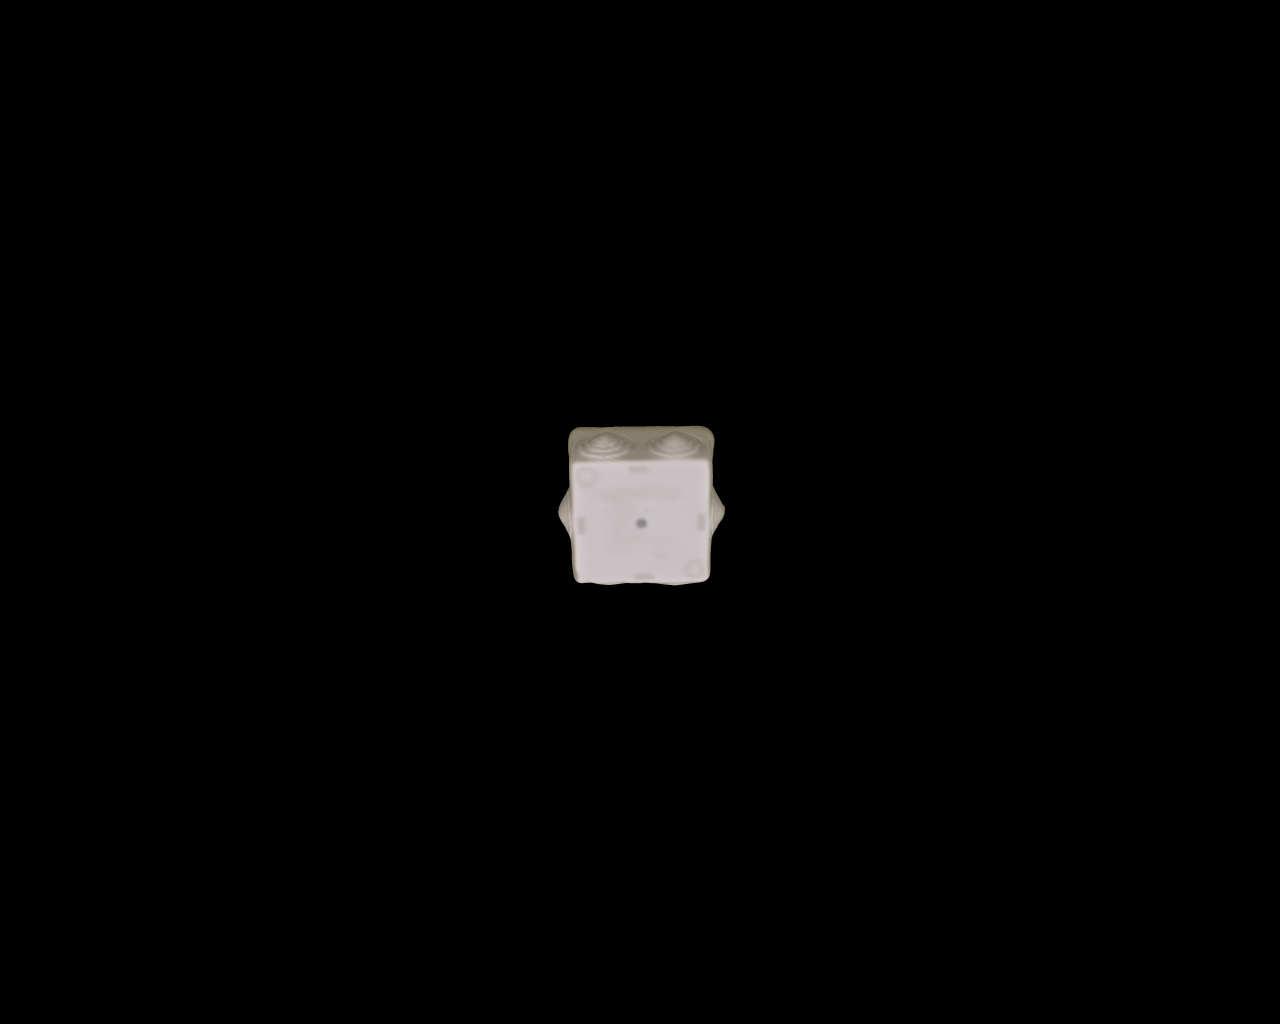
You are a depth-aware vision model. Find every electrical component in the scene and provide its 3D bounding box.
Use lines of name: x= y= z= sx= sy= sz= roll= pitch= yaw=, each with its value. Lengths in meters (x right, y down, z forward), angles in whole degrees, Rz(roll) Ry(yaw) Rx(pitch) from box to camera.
electrical component: x=0.001 y=-0.003 z=0.650 sx=0.100 sy=0.099 sz=0.048 roll=0 pitch=25 yaw=0
